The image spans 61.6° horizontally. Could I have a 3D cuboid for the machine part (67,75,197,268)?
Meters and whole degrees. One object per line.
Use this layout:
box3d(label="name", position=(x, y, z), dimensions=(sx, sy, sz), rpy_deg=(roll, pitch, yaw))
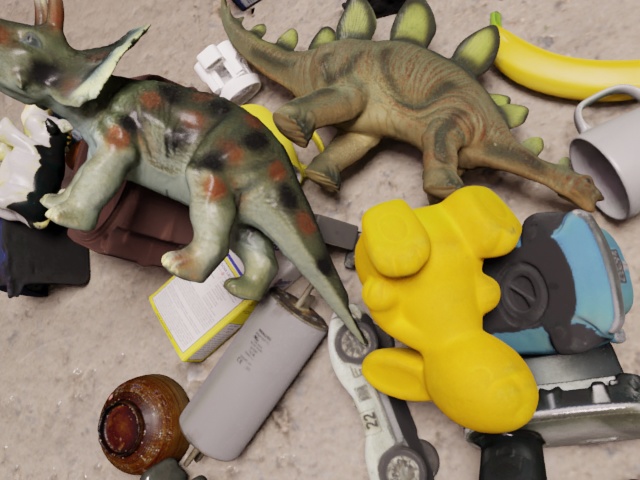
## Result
box3d(label="machine part", position=(-0.209, -0.079, 0.614), dimensions=(0.202, 0.087, 0.201), rpy_deg=(14, 87, 47))

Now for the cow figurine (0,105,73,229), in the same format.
box3d(label="cow figurine", position=(-0.340, -0.097, 0.645), dimensions=(0.098, 0.068, 0.167), rpy_deg=(22, 62, -15))

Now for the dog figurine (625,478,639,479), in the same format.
box3d(label="dog figurine", position=(0.285, 0.174, 0.353), dimensions=(0.190, 0.172, 0.121), rpy_deg=(-45, 56, 1))

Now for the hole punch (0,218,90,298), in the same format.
box3d(label="hole punch", position=(-0.376, 0.013, 0.694), dimensions=(0.092, 0.115, 0.142), rpy_deg=(-15, 74, 28))

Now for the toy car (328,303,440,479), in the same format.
box3d(label="toy car", position=(0.057, 0.154, 0.500), dimensions=(0.056, 0.073, 0.202), rpy_deg=(-26, 71, 16))

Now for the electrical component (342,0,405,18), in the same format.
box3d(label="electrical component", position=(0.059, -0.310, 0.606), dimensions=(0.075, 0.047, 0.119), rpy_deg=(-11, 75, 20))

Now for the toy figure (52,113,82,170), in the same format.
box3d(label="toy figure", position=(-0.323, -0.128, 0.726), dimensions=(0.058, 0.064, 0.154), rpy_deg=(-28, 71, -25))

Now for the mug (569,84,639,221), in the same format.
box3d(label="mug", position=(0.278, -0.085, 0.458), dimensions=(0.107, 0.080, 0.109), rpy_deg=(-26, 67, 5))

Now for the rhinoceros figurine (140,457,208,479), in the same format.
box3d(label="rhinoceros figurine", position=(-0.119, 0.311, 0.545), dimensions=(0.112, 0.073, 0.190), rpy_deg=(-42, 73, 31))

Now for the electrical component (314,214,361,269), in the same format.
box3d(label="electrical component", position=(0.000, -0.001, 0.548), dimensions=(0.078, 0.102, 0.045), rpy_deg=(9, 85, 52))

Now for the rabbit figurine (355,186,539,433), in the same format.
box3d(label="rabbit figurine", position=(0.089, 0.068, 0.410), dimensions=(0.173, 0.122, 0.162), rpy_deg=(63, 145, 25))

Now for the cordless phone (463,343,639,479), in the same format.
box3d(label="cordless phone", position=(0.176, 0.153, 0.387), dimensions=(0.147, 0.184, 0.088), rpy_deg=(-14, 99, 21))

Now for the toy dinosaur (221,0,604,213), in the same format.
box3d(label="toy dinosaur", position=(0.049, -0.146, 0.534), dimensions=(0.472, 0.105, 0.198), rpy_deg=(27, 70, 19))

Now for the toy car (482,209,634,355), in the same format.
box3d(label="toy car", position=(0.192, 0.044, 0.446), dimensions=(0.161, 0.103, 0.109), rpy_deg=(-39, 54, 56))

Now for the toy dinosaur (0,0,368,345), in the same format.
box3d(label="toy dinosaur", position=(-0.111, -0.069, 0.470), dimensions=(0.405, 0.131, 0.192), rpy_deg=(24, 88, -9))

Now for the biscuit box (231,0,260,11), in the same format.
box3d(label="biscuit box", position=(-0.034, -0.364, 0.650), dimensions=(0.203, 0.059, 0.063), rpy_deg=(-25, 72, 16))

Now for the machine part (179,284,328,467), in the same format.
box3d(label="machine part", position=(-0.068, 0.137, 0.554), dimensions=(0.079, 0.079, 0.243), rpy_deg=(38, 96, 24))
